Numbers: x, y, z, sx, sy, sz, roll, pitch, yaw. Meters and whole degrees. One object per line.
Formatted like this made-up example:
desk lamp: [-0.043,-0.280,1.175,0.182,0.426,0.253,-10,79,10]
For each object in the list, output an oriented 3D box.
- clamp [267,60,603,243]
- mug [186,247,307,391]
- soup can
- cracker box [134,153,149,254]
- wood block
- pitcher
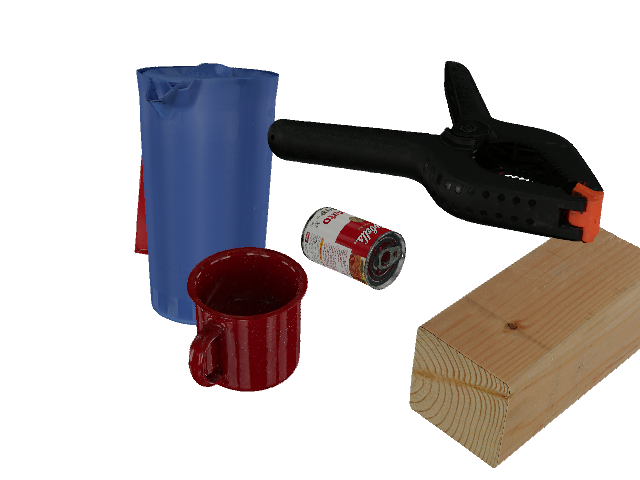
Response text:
clamp: [0.078,-0.051,0.646,0.164,0.036,0.210,-20,36,-24]
mug: [-0.063,0.070,0.833,0.093,0.081,0.117,18,38,23]
soup can: [0.037,0.008,1.208,0.102,0.068,0.068,23,15,39]
cracker box: [-0.187,-0.075,1.605,0.164,0.214,0.072,10,19,6]
wood block: [0.176,0.075,0.852,0.205,0.090,0.091,-29,46,-33]
pitcher: [-0.103,-0.049,1.035,0.149,0.243,0.145,-2,15,-17]
